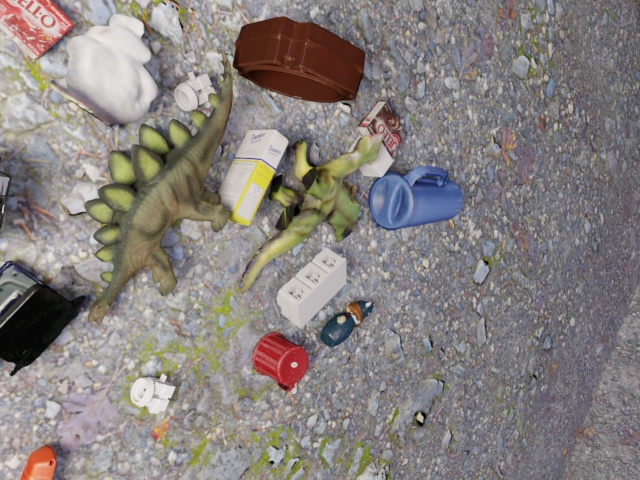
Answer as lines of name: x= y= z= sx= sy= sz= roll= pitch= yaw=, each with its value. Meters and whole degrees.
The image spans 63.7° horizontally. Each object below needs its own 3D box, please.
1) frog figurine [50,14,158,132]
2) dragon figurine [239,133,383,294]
frog figurine: x=-0.298 y=-0.254 z=0.760 sx=0.136 sy=0.123 sz=0.160 roll=34 pitch=86 yaw=-20
dragon figurine: x=0.003 y=-0.054 z=1.067 sx=0.241 sy=0.124 sz=0.409 roll=23 pitch=98 yaw=-45
